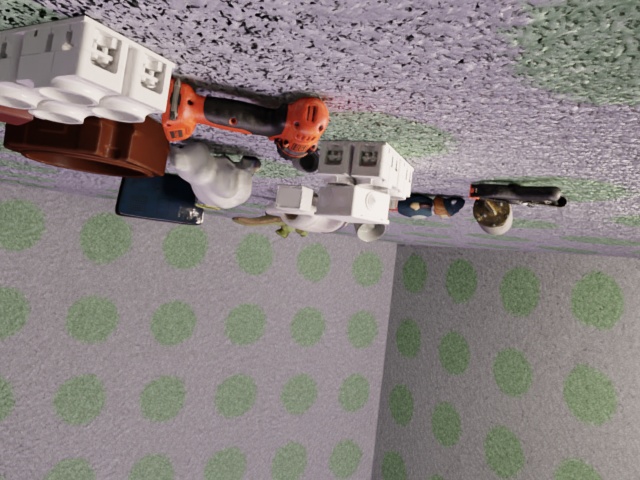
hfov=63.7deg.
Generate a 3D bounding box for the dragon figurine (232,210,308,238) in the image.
[{"bbox_3d":[-0.065,-0.070,1.732,0.411,0.122,0.242,-5,180,-45],"label":"dragon figurine"}]

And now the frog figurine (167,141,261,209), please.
[{"bbox_3d":[-0.202,-0.115,0.933,0.138,0.121,0.160,27,-163,24],"label":"frog figurine"}]

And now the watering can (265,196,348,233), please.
[{"bbox_3d":[0.004,-0.074,1.476,0.348,0.104,0.224,5,177,39],"label":"watering can"}]
